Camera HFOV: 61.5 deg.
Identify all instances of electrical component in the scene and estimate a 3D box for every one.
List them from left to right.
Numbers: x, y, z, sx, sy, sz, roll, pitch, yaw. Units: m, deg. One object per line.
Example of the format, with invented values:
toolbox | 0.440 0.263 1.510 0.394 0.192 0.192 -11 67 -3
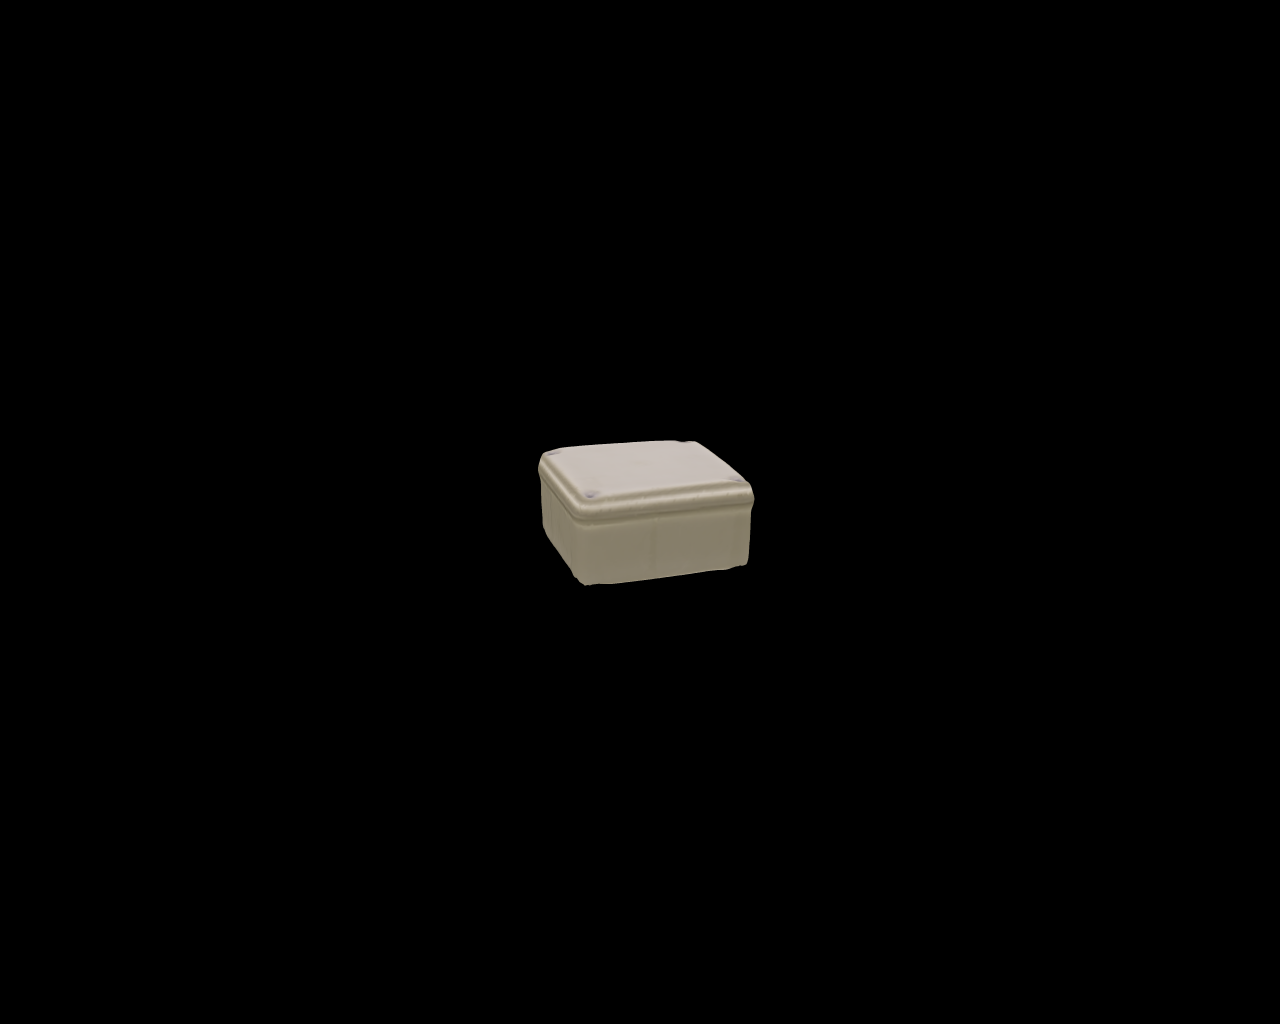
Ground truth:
electrical component | 0.001 -0.003 0.650 0.109 0.056 0.109 -6 20 -16
